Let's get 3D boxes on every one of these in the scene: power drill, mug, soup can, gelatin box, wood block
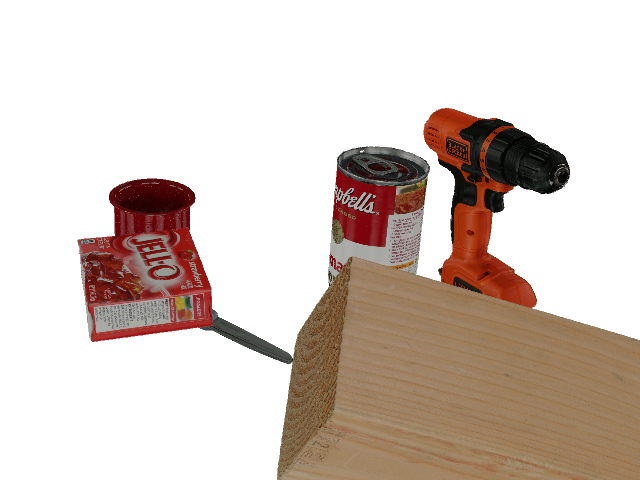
[{"bbox_3d":[0.169,-0.024,1.022,0.057,0.188,0.185,-16,27,-24],"label":"power drill"},{"bbox_3d":[-0.191,-0.018,1.180,0.093,0.081,0.117,-14,32,-32],"label":"mug"},{"bbox_3d":[0.042,-0.011,0.795,0.068,0.102,0.068,4,26,-2],"label":"soup can"},{"bbox_3d":[-0.110,0.024,0.660,0.073,0.030,0.089,-6,27,-13],"label":"gelatin box"},{"bbox_3d":[0.092,0.093,0.554,0.206,0.090,0.090,16,-37,-12],"label":"wood block"}]

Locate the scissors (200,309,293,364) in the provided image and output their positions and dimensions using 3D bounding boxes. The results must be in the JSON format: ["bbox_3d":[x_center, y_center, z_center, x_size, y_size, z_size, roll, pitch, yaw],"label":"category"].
[{"bbox_3d":[-0.093,0.056,0.900,0.202,0.016,0.096,14,26,22],"label":"scissors"}]
